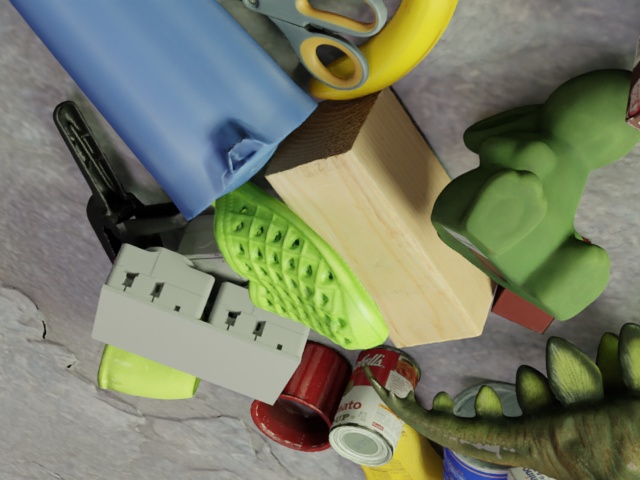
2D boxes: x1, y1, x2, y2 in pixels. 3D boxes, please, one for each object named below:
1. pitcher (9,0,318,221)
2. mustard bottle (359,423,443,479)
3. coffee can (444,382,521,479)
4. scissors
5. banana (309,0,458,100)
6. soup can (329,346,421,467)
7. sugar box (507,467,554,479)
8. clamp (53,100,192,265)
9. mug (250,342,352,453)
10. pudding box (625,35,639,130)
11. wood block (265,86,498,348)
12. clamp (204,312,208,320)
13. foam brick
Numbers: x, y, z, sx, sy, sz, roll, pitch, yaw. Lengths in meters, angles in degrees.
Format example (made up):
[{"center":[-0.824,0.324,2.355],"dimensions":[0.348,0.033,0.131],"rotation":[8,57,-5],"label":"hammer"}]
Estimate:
[{"center":[-0.128,-0.144,0.806],"dimensions":[0.243,0.144,0.149],"rotation":[49,137,-8],"label":"pitcher"},{"center":[0.092,0.250,1.168],"dimensions":[0.096,0.058,0.191],"rotation":[-6,130,31],"label":"mustard bottle"},{"center":[0.174,0.226,1.068],"dimensions":[0.103,0.102,0.140],"rotation":[11,137,16],"label":"coffee can"},{"center":[-0.038,-0.164,0.805],"dimensions":[0.202,0.016,0.096],"rotation":[12,130,30],"label":"scissors"},{"center":[0.054,-0.159,0.780],"dimensions":[0.069,0.037,0.198],"rotation":[42,138,9],"label":"banana"},{"center":[0.055,0.166,1.065],"dimensions":[0.068,0.102,0.068],"rotation":[14,138,13],"label":"soup can"},{"center":[0.262,0.229,1.002],"dimensions":[0.176,0.048,0.093],"rotation":[-17,136,-10],"label":"sugar box"},{"center":[-0.192,-0.033,1.012],"dimensions":[0.164,0.036,0.210],"rotation":[44,153,8],"label":"clamp"},{"center":[-0.020,0.167,1.118],"dimensions":[0.093,0.081,0.117],"rotation":[30,139,-5],"label":"mug"},{"center":[0.248,-0.095,0.687],"dimensions":[0.090,0.113,0.039],"rotation":[28,136,-3],"label":"pudding box"},{"center":[0.058,-0.016,0.883],"dimensions":[0.090,0.090,0.206],"rotation":[-14,126,37],"label":"wood block"},{"center":[-0.126,0.096,1.133],"dimensions":[0.171,0.039,0.120],"rotation":[25,142,1],"label":"clamp"},{"center":[0.185,0.032,0.898],"dimensions":[0.051,0.053,0.078],"rotation":[24,140,2],"label":"foam brick"}]
